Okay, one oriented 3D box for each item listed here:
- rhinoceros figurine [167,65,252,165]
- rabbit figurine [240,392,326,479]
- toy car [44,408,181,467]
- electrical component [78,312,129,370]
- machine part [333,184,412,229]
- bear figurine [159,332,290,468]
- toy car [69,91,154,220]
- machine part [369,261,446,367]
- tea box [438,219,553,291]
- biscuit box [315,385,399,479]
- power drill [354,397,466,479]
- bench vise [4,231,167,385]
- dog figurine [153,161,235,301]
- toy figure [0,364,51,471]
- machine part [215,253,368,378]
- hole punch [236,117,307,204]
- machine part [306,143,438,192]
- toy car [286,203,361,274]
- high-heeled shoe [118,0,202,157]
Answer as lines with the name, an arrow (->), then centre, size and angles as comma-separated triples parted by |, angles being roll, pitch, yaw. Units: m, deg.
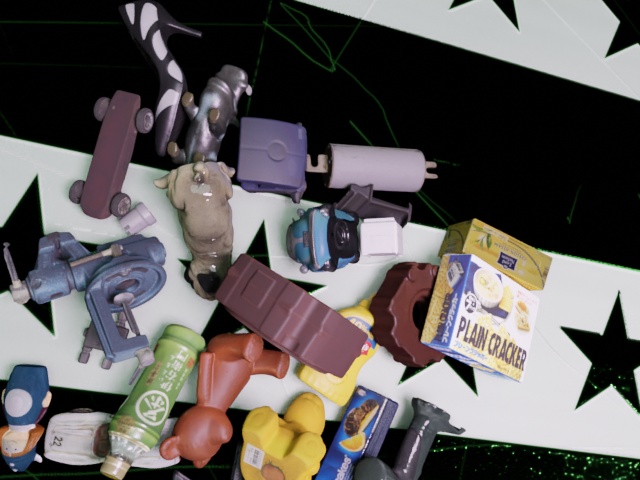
rhinoceros figurine -> -0.171, -0.192, 0.870 | 0.073, 0.112, 0.190 | 22, 92, 18
rabbit figurine -> -0.037, 0.313, 0.828 | 0.122, 0.173, 0.162 | 11, 115, 17
toy car -> -0.302, 0.297, 0.805 | 0.202, 0.056, 0.073 | 8, 82, -12
electrical component -> -0.333, 0.150, 0.832 | 0.063, 0.021, 0.094 | 19, 80, -11
machine part -> 0.098, -0.056, 0.941 | 0.139, 0.084, 0.039 | 17, 48, -23
bear figurine -> -0.144, 0.241, 0.803 | 0.120, 0.132, 0.196 | 49, 49, -44
toy car -> -0.322, -0.130, 0.838 | 0.089, 0.053, 0.202 | 15, 88, 13
machine part -> 0.166, 0.126, 0.911 | 0.179, 0.056, 0.179 | 3, 84, -36
tea box -> 0.314, 0.030, 0.967 | 0.169, 0.098, 0.068 | 24, 78, -9
biscuit box -> 0.055, 0.343, 0.875 | 0.059, 0.062, 0.202 | 18, 75, 34
power drill -> 0.155, 0.378, 0.884 | 0.207, 0.086, 0.231 | -52, 126, -16
bench vise -> -0.312, 0.084, 0.771 | 0.223, 0.128, 0.241 | -11, 55, -38
dog figurine -> -0.170, -0.010, 0.819 | 0.121, 0.172, 0.190 | -13, 80, -4
toy figure -> -0.433, 0.259, 0.780 | 0.064, 0.057, 0.154 | 2, 83, 25
machine part -> -0.044, 0.114, 0.800 | 0.201, 0.201, 0.087 | 27, 82, 36
hole punch -> -0.079, -0.137, 0.877 | 0.116, 0.092, 0.142 | 1, 79, 5
machine part -> 0.093, -0.125, 0.941 | 0.243, 0.079, 0.079 | 1, 83, -15
toy car -> -0.002, -0.003, 0.886 | 0.103, 0.161, 0.109 | -2, 91, 28
high-heeled shoe -> -0.281, -0.267, 0.869 | 0.145, 0.086, 0.248 | 13, 81, -3
